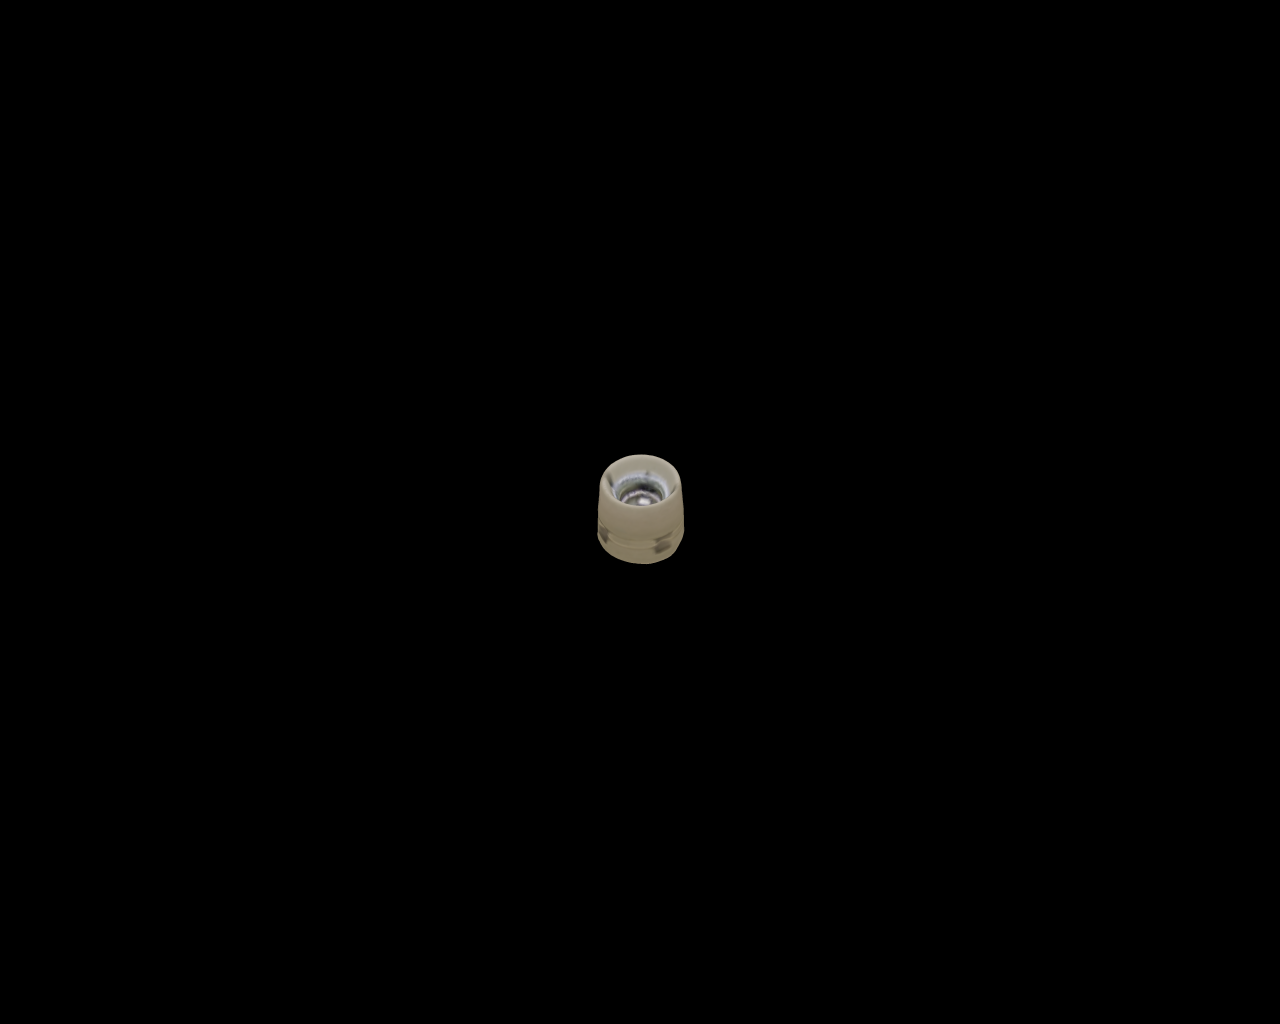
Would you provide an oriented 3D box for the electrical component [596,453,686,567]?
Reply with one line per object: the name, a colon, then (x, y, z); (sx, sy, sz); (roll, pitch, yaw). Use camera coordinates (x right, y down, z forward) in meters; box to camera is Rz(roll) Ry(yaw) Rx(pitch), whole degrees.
electrical component: (0.001, -0.003, 0.650); (0.055, 0.047, 0.055); (0, 45, 0)
